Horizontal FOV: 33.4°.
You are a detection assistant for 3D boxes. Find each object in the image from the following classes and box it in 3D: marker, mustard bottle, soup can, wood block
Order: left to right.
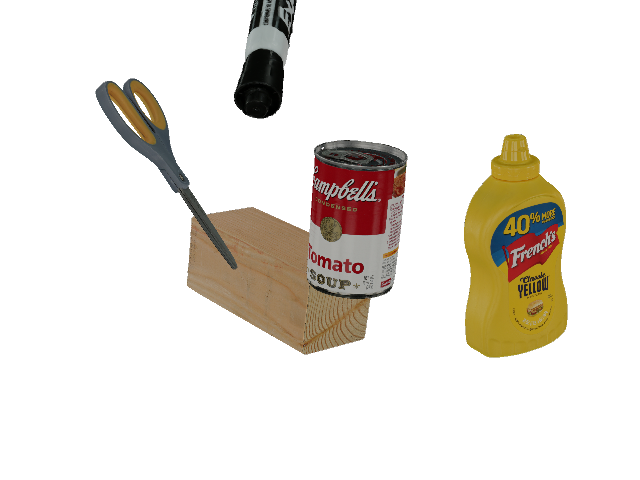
[{"bbox_3d":[-0.020,-0.095,0.449,0.020,0.121,0.020,3,-42,3],"label":"marker"},{"bbox_3d":[-0.048,0.039,1.161,0.090,0.090,0.206,-10,24,-41],"label":"wood block"},{"bbox_3d":[0.025,-0.016,0.787,0.068,0.102,0.068,4,21,-2],"label":"soup can"},{"bbox_3d":[0.171,0.002,0.931,0.096,0.192,0.058,-14,23,-23],"label":"mustard bottle"}]

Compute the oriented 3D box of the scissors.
[{"bbox_3d":[-0.132,-0.070,0.976,0.016,0.201,0.096,-29,26,20],"label":"scissors"}]
